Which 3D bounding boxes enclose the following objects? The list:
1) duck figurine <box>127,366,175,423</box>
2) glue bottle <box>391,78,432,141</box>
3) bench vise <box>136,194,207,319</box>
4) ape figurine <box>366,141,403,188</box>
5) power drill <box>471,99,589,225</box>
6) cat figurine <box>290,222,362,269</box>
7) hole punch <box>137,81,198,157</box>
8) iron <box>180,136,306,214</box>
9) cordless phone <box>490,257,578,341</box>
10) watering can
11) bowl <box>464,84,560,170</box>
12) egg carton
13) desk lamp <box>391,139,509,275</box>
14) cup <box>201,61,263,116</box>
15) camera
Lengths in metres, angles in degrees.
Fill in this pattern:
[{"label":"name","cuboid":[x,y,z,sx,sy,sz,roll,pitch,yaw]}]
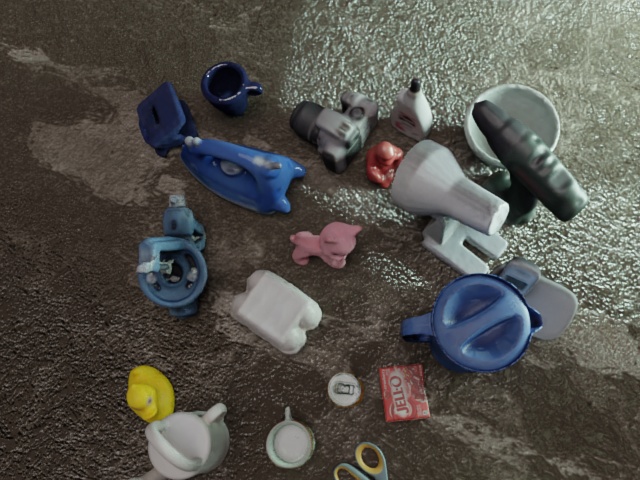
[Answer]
[{"label":"duck figurine","cuboid":[-0.298,0.261,0.970,0.077,0.086,0.104,-29,73,-3]},{"label":"glue bottle","cuboid":[0.166,-0.240,1.025,0.078,0.173,0.037,29,78,14]},{"label":"bench vise","cuboid":[-0.266,0.018,0.969,0.121,0.220,0.207,-20,72,0]},{"label":"ape figurine","cuboid":[0.117,-0.148,1.046,0.078,0.092,0.076,-25,72,-2]},{"label":"power drill","cuboid":[0.327,-0.109,0.952,0.076,0.208,0.229,-43,74,-7]},{"label":"cat figurine","cuboid":[0.009,0.004,0.998,0.127,0.118,0.067,3,74,7]},{"label":"hole punch","cuboid":[-0.305,-0.235,1.115,0.101,0.091,0.108,-24,72,-1]},{"label":"iron","cuboid":[-0.164,-0.142,1.047,0.258,0.141,0.119,19,76,11]},{"label":"cordless phone","cuboid":[0.337,0.087,0.904,0.147,0.185,0.094,21,77,12]},{"label":"watering can","cuboid":[-0.216,0.325,0.886,0.100,0.194,0.173,20,77,12]},{"label":"bowl","cuboid":[0.343,-0.194,1.045,0.167,0.075,0.167,-2,73,5]},{"label":"egg carton","cuboid":[-0.076,0.123,0.997,0.150,0.069,0.107,31,79,14]},{"label":"desk lamp","cuboid":[0.221,-0.048,0.942,0.203,0.214,0.118,38,81,15]},{"label":"cup","cuboid":[-0.162,-0.283,1.113,0.117,0.095,0.092,7,74,8]},{"label":"camera","cuboid":[0.021,-0.223,1.073,0.136,0.101,0.143,32,79,14]}]
